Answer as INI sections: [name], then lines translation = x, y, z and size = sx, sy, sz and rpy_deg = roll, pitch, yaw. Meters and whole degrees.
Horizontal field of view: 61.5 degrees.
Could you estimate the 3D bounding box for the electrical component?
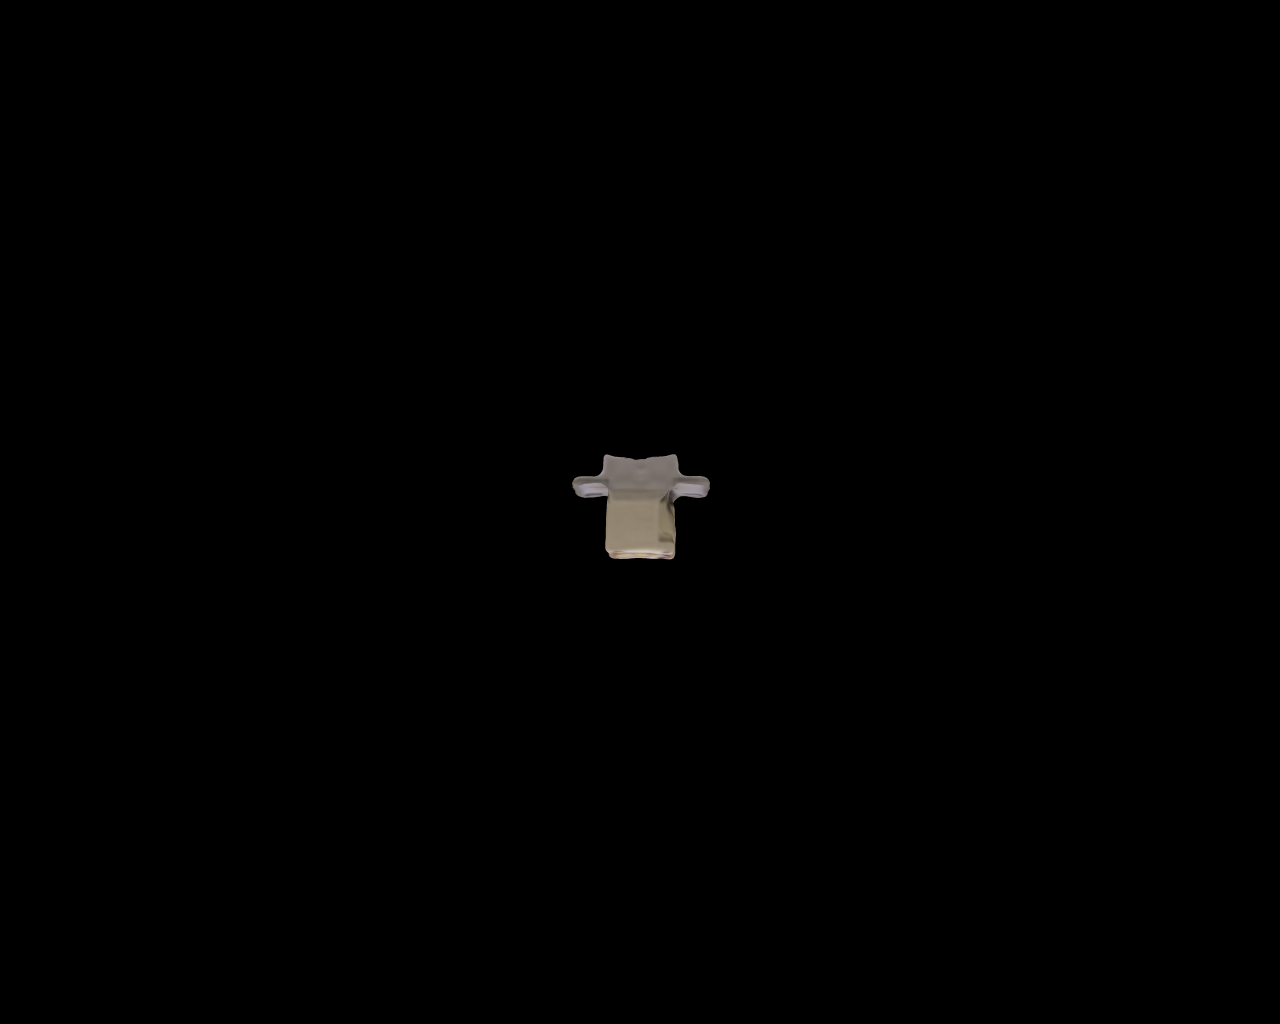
[electrical component]
translation = 0.001, -0.003, 0.650
size = 0.081, 0.064, 0.042
rpy_deg = 0, -11, 2
